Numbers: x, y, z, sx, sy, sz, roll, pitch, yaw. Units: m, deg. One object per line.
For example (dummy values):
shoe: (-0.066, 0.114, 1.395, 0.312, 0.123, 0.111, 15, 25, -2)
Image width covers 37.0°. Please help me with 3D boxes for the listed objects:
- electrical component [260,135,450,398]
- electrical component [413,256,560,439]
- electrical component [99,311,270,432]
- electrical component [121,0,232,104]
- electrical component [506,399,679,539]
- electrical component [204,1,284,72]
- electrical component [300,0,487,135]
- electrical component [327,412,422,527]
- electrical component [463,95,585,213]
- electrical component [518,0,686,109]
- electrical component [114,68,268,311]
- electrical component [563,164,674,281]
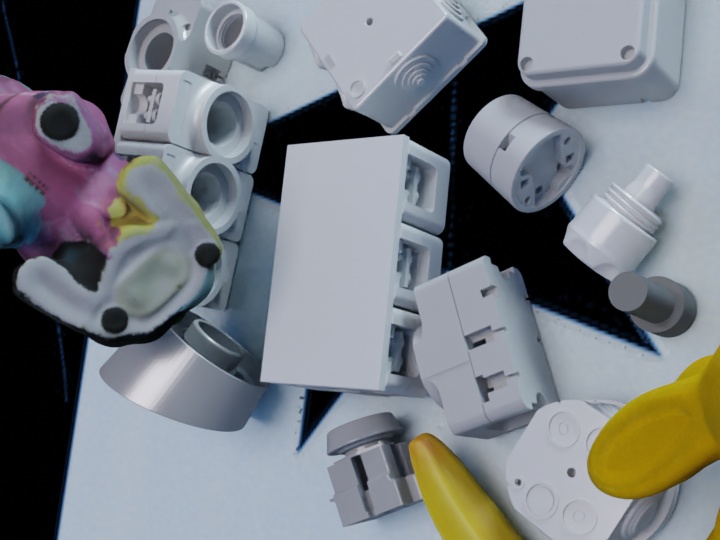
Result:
electrical component: (0.000, 0.000, 0.664, 0.089, 0.062, 0.150, 0, 79, 35)
electrical component: (0.068, 0.047, 0.611, 0.056, 0.050, 0.089, -25, 66, 28)
electrical component: (-0.112, 0.068, 0.706, 0.099, 0.099, 0.064, 41, 98, 34)
electrical component: (-0.135, -0.155, 0.799, 0.050, 0.056, 0.089, 21, 92, 37)
electrical component: (0.120, 0.106, 0.560, 0.080, 0.051, 0.080, -9, 74, 33)
electrical component: (-0.082, -0.165, 0.770, 0.040, 0.046, 0.040, -9, 74, 34)
electrical component: (0.019, -0.152, 0.693, 0.100, 0.048, 0.099, -43, 58, 20)
electrical component: (0.008, 0.118, 0.642, 0.066, 0.048, 0.055, -27, 72, 28)
electrical component: (0.093, -0.068, 0.619, 0.047, 0.055, 0.055, 45, 106, 37)
electrical component: (0.137, -0.154, 0.605, 0.078, 0.057, 0.113, 1, 80, 36)
electrical component: (-0.123, -0.054, 0.746, 0.062, 0.089, 0.150, 9, 85, 36)
electrical component: (0.143, -0.027, 0.580, 0.043, 0.043, 0.062, 45, 105, 34)
